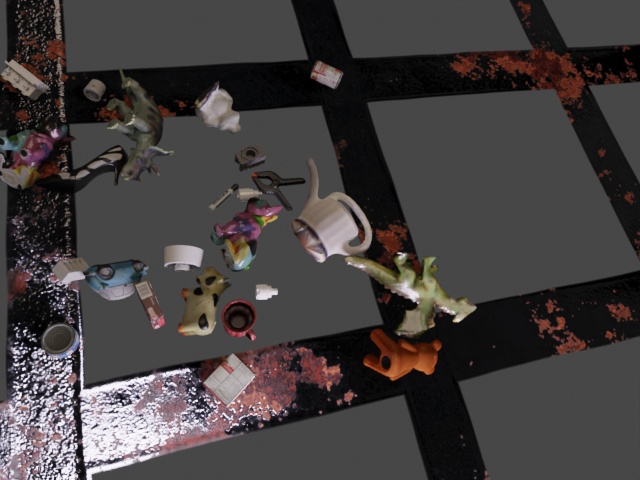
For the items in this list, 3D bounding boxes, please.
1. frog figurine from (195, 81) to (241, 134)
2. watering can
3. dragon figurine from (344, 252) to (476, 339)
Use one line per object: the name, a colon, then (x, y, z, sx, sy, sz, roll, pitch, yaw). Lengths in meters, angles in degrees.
frog figurine: (-0.327, -0.420, 1.696, 0.157, 0.122, 0.140, 45, 49, -31)
watering can: (0.005, -0.080, 1.591, 0.227, 0.102, 0.350, -35, 78, -23)
dragon figurine: (0.268, 0.171, 1.540, 0.410, 0.120, 0.246, 3, 73, -10)
